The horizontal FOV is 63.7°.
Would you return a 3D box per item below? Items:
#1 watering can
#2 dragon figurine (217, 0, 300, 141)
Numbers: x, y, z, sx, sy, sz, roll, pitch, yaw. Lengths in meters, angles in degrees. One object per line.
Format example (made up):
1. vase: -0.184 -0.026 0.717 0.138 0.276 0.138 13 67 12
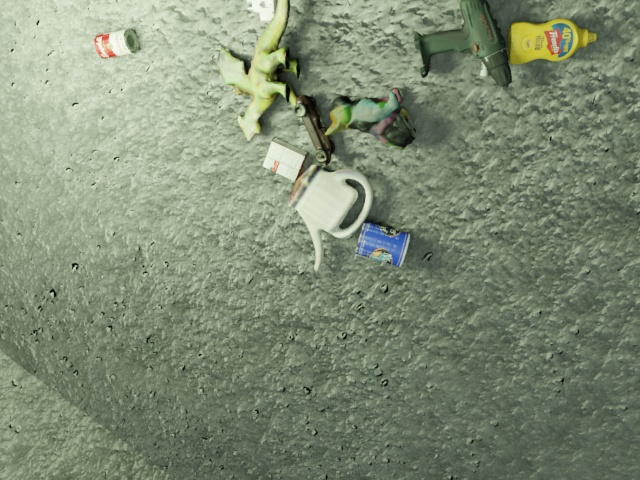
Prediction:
1. watering can: 0.005 -0.076 1.508 0.224 0.106 0.342 34 116 -2
2. dragon figurine: -0.176 -0.466 1.384 0.243 0.124 0.402 9 118 19
